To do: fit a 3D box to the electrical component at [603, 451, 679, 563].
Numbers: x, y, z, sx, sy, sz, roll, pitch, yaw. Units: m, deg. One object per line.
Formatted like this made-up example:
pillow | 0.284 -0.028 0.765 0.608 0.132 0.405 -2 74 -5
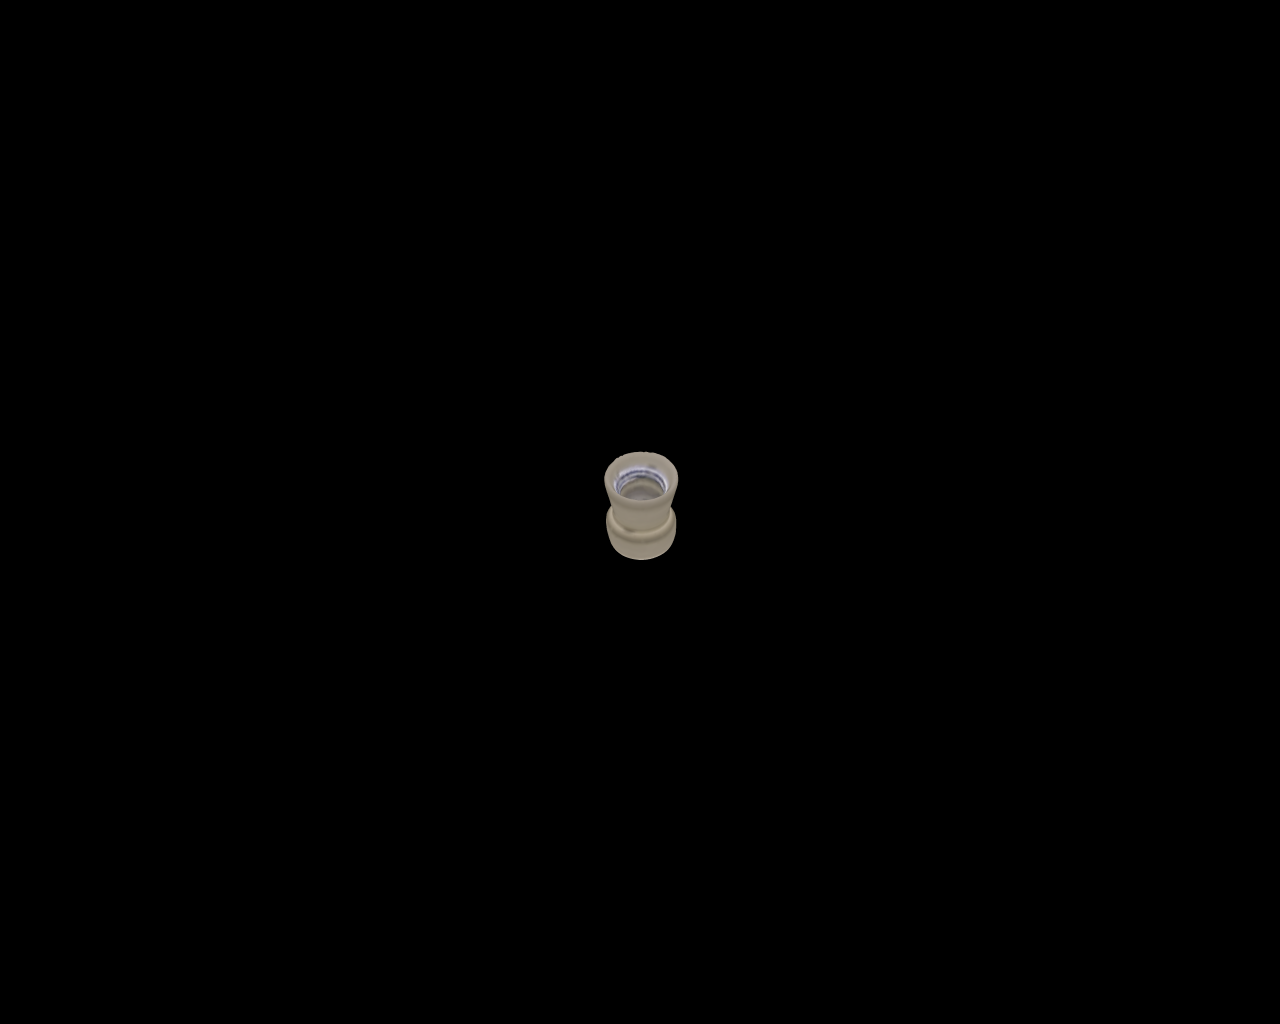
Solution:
electrical component | 0.001 -0.003 0.650 0.045 0.045 0.055 0 -44 0
